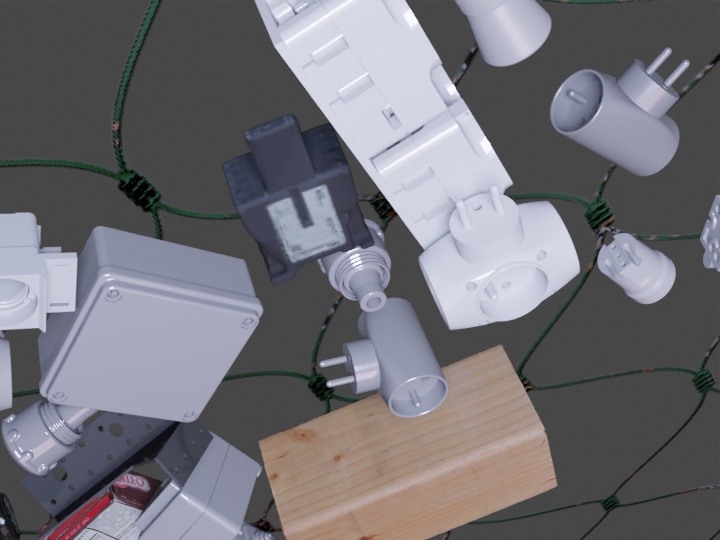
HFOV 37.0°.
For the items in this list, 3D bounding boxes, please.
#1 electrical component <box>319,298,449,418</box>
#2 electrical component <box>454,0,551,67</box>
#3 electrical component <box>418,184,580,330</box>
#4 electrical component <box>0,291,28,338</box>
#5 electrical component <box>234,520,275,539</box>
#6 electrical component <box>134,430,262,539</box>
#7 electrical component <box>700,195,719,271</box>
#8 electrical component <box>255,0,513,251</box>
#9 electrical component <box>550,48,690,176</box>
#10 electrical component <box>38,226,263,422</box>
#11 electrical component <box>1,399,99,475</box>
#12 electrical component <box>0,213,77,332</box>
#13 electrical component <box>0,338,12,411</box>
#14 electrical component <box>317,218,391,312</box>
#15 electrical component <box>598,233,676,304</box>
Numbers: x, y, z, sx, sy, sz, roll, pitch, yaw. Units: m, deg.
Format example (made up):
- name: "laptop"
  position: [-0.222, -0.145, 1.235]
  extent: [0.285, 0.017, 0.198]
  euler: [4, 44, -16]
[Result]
- name: "electrical component"
  position: [0.012, 0.065, 0.754]
  extent: [0.079, 0.077, 0.043]
  euler: [-12, 135, -11]
- name: "electrical component"
  position: [0.073, -0.151, 0.598]
  extent: [0.044, 0.044, 0.065]
  euler: [-34, 130, 12]
- name: "electrical component"
  position: [0.070, -0.014, 0.571]
  extent: [0.077, 0.044, 0.079]
  euler: [-24, 136, 1]
- name: "electrical component"
  position: [-0.230, 0.027, 0.646]
  extent: [0.062, 0.043, 0.043]
  euler: [-15, 136, -10]
- name: "electrical component"
  position: [-0.109, 0.254, 0.899]
  extent: [0.096, 0.061, 0.062]
  euler: [-37, 134, 14]
- name: "electrical component"
  position: [-0.119, 0.166, 0.799]
  extent: [0.061, 0.096, 0.061]
  euler: [36, 115, -12]
- name: "electrical component"
  position: [0.292, -0.029, 0.800]
  extent: [0.055, 0.048, 0.066]
  euler: [-3, 133, -9]
- name: "electrical component"
  position: [0.015, -0.099, 0.577]
  extent: [0.060, 0.105, 0.186]
  euler: [-31, 136, 9]
- name: "electrical component"
  position: [0.173, -0.105, 0.678]
  extent: [0.077, 0.044, 0.079]
  euler: [21, 122, -35]
- name: "electrical component"
  position: [-0.135, 0.037, 0.684]
  extent: [0.109, 0.056, 0.108]
  euler: [14, 125, -32]
- name: "electrical component"
  position: [-0.208, 0.106, 0.731]
  extent: [0.062, 0.048, 0.048]
  euler: [-35, 135, 2]
- name: "electrical component"
  position: [-0.205, 0.000, 0.615]
  extent: [0.081, 0.063, 0.042]
  euler: [-2, 131, -21]
- name: "electrical component"
  position: [-0.255, 0.082, 0.663]
  extent: [0.077, 0.079, 0.044]
  euler: [-2, 146, -20]
- name: "electrical component"
  position: [0.000, 0.000, 0.698]
  extent: [0.048, 0.062, 0.048]
  euler: [-11, 135, -12]
- name: "electrical component"
  position: [0.204, -0.002, 0.795]
  extent: [0.046, 0.040, 0.040]
  euler: [30, 116, -33]
